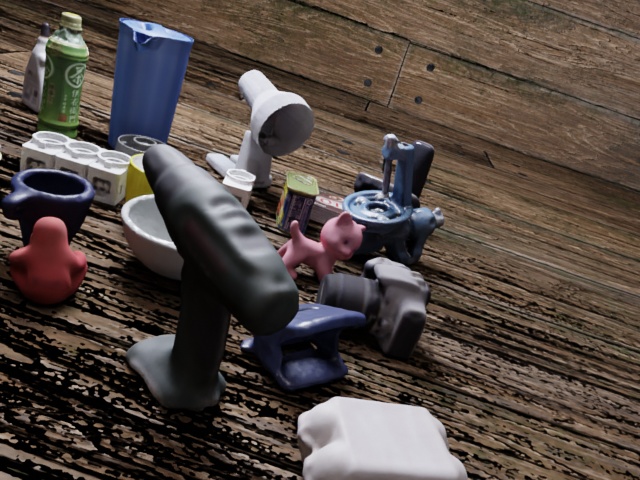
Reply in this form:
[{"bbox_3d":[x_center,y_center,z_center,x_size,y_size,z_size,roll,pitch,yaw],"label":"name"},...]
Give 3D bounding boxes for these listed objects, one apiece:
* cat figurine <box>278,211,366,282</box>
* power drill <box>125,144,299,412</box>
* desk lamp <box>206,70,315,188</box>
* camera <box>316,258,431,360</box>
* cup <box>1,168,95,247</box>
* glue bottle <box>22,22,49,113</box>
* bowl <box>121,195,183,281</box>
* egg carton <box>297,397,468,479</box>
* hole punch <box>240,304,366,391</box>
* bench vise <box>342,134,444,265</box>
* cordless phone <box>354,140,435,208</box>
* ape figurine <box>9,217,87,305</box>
[{"bbox_3d":[0.008,0.003,0.857,0.128,0.118,0.067,10,24,-20],"label":"cat figurine"},{"bbox_3d":[-0.120,0.043,0.545,0.228,0.208,0.076,35,27,34],"label":"power drill"},{"bbox_3d":[-0.121,-0.210,1.120,0.118,0.213,0.202,-3,31,-41],"label":"desk lamp"},{"bbox_3d":[0.067,0.072,0.768,0.137,0.101,0.143,14,23,-12],"label":"camera"},{"bbox_3d":[-0.331,-0.024,0.684,0.091,0.095,0.118,23,23,10],"label":"cup"},{"bbox_3d":[-0.556,-0.346,1.145,0.078,0.173,0.037,32,26,30],"label":"glue bottle"},{"bbox_3d":[-0.182,0.006,0.757,0.167,0.075,0.167,16,23,-7],"label":"bowl"},{"bbox_3d":[0.054,0.198,0.508,0.150,0.069,0.107,12,23,-17],"label":"egg carton"},{"bbox_3d":[-0.019,0.101,0.644,0.109,0.091,0.100,-3,31,-42],"label":"hole punch"},{"bbox_3d":[0.129,-0.073,0.992,0.208,0.220,0.121,-5,32,-44],"label":"bench vise"},{"bbox_3d":[0.154,-0.130,1.190,0.147,0.185,0.094,25,23,16],"label":"cordless phone"},{"bbox_3d":[-0.293,0.017,0.622,0.078,0.092,0.076,11,24,-19],"label":"ape figurine"}]
